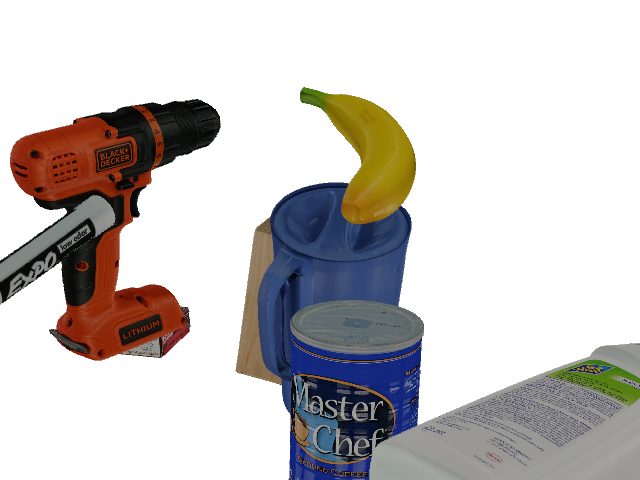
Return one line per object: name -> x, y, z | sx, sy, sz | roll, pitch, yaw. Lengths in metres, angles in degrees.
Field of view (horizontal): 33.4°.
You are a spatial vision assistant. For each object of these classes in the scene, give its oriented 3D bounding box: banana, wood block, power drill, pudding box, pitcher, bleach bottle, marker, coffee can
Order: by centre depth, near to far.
marker -> -0.150, 0.015, 0.531 | 0.020, 0.020, 0.120 | 0, 31, 42
bleach bottle -> 0.149, 0.110, 0.592 | 0.250, 0.068, 0.103 | -17, 25, -37
banana -> 0.033, -0.059, 0.745 | 0.069, 0.037, 0.198 | -4, 29, -8
coffee can -> 0.027, 0.129, 0.836 | 0.103, 0.140, 0.103 | 1, 16, -1
power drill -> -0.151, -0.013, 0.843 | 0.184, 0.188, 0.057 | -20, 27, -41
pitcher -> 0.009, 0.078, 1.062 | 0.149, 0.243, 0.145 | -2, 35, -6
pudding box -> -0.227, 0.107, 1.297 | 0.114, 0.039, 0.090 | 1, 15, 15
wood block -> -0.048, 0.079, 1.438 | 0.090, 0.206, 0.090 | 14, 20, 12
